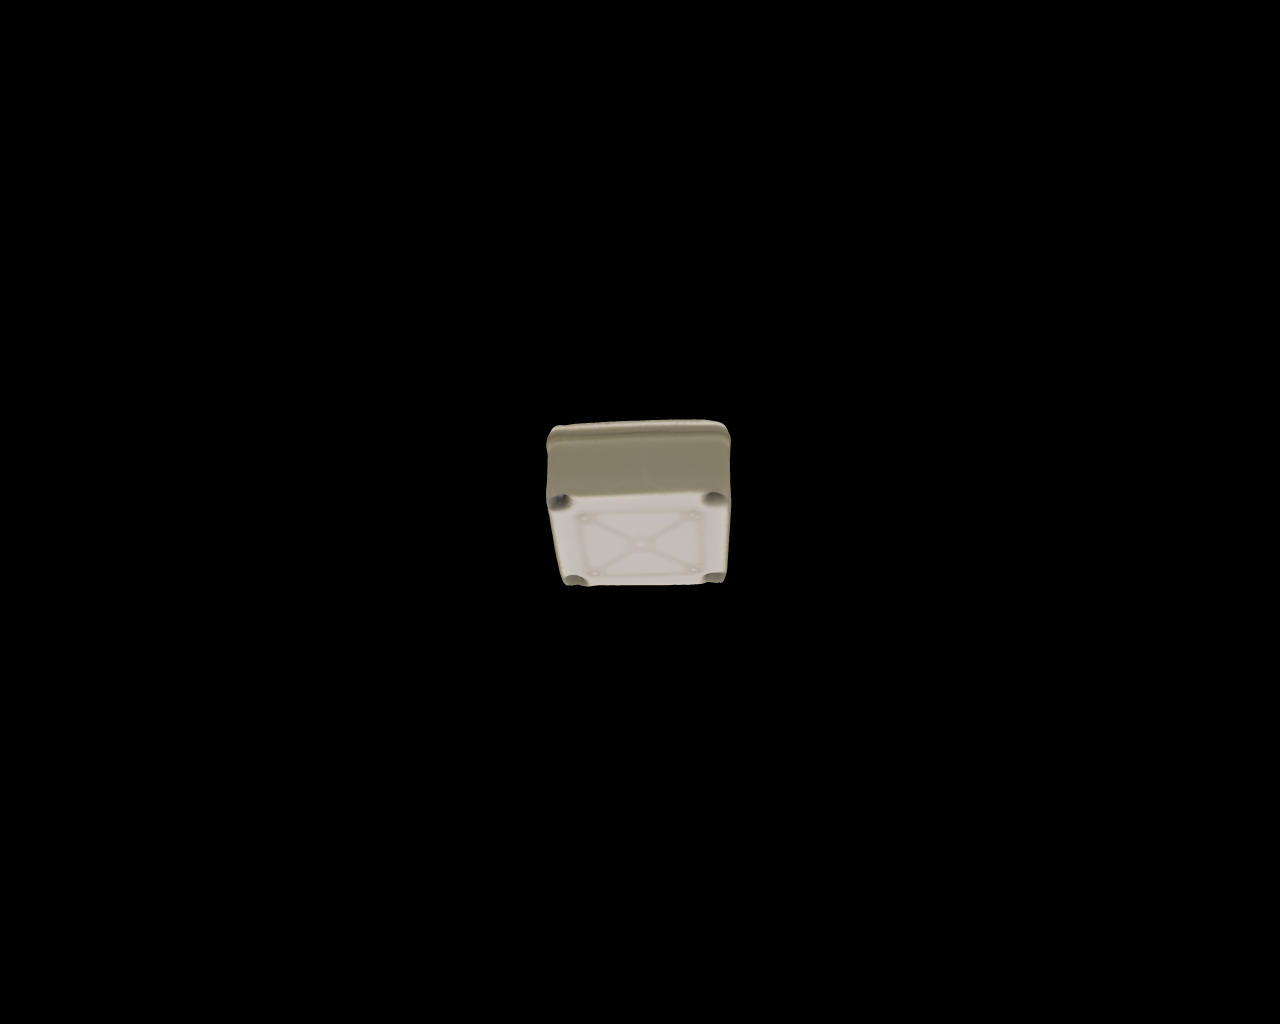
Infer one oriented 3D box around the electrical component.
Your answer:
[{"bbox_3d":[0.001,-0.003,0.650,0.109,0.056,0.108,-1,-34,2],"label":"electrical component"}]
